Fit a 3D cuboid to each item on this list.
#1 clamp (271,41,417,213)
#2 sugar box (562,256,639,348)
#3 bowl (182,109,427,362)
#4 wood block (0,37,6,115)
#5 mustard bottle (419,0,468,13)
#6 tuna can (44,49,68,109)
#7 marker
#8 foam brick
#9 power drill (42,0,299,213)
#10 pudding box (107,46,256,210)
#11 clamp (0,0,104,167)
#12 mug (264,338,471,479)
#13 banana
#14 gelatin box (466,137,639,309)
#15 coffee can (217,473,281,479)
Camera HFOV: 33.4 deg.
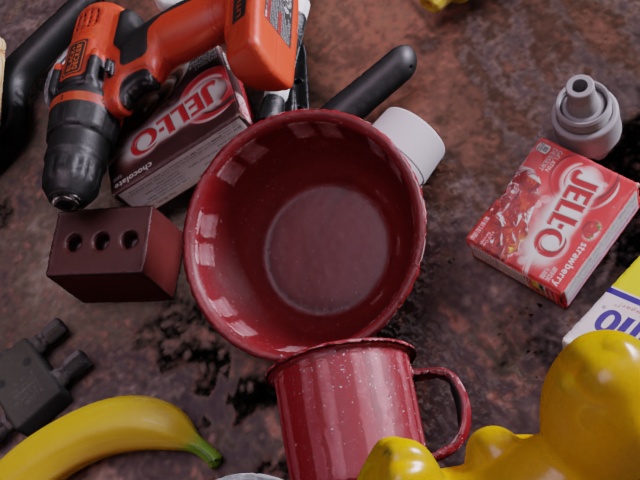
[{"bbox_3d":[-0.017,-0.081,0.768,0.120,0.039,0.171,24,75,46],"label":"clamp"},{"bbox_3d":[0.233,0.028,0.613,0.176,0.048,0.093,-45,58,-7],"label":"sugar box"},{"bbox_3d":[-0.004,0.001,0.681,0.162,0.055,0.162,-4,77,19],"label":"bowl"},{"bbox_3d":[-0.359,-0.107,0.850,0.206,0.090,0.090,-20,58,27],"label":"wood block"},{"bbox_3d":[0.135,-0.242,0.781,0.096,0.058,0.191,33,79,25],"label":"mustard bottle"},{"bbox_3d":[-0.173,-0.121,0.848,0.086,0.033,0.086,-9,61,16],"label":"tuna can"},{"bbox_3d":[-0.027,-0.126,0.766,0.020,0.020,0.121,-1,58,20],"label":"marker"},{"bbox_3d":[-0.144,0.011,0.759,0.078,0.051,0.053,-4,63,19],"label":"foam brick"},{"bbox_3d":[-0.109,-0.115,0.743,0.188,0.057,0.184,-15,53,24],"label":"power drill"},{"bbox_3d":[-0.103,-0.080,0.781,0.113,0.039,0.090,-33,43,13],"label":"pudding box"},{"bbox_3d":[-0.264,-0.127,0.882,0.165,0.036,0.210,-4,64,24],"label":"clamp"},{"bbox_3d":[0.031,0.109,0.625,0.117,0.093,0.081,-11,65,2],"label":"mug"},{"bbox_3d":[-0.164,0.149,0.704,0.198,0.037,0.069,-23,57,8],"label":"banana"},{"bbox_3d":[0.148,-0.012,0.674,0.073,0.030,0.089,32,79,30],"label":"gelatin box"},{"bbox_3d":[-0.018,0.191,0.566,0.103,0.140,0.103,-9,61,16],"label":"coffee can"}]
